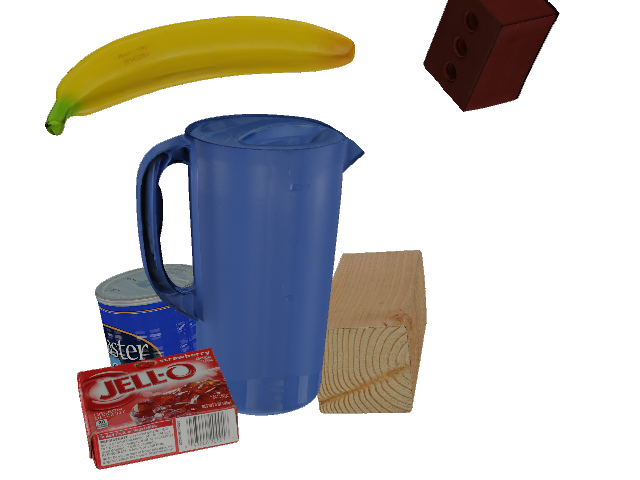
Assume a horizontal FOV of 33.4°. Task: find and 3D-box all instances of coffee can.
[{"bbox_3d":[-0.155,0.105,1.036,0.103,0.140,0.103,-7,16,2],"label":"coffee can"}]

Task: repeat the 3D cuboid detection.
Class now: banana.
[{"bbox_3d":[-0.079,-0.107,0.659,0.197,0.070,0.037,-18,-35,-17],"label":"banana"}]

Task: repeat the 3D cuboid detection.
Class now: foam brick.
[{"bbox_3d":[0.112,-0.134,0.714,0.051,0.053,0.078,-19,-32,-29],"label":"foam brick"}]

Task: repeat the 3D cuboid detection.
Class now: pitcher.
[{"bbox_3d":[-0.059,0.019,0.898,0.149,0.243,0.144,11,20,25],"label":"pitcher"}]

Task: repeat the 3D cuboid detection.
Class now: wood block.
[{"bbox_3d":[0.055,0.087,1.080,0.091,0.090,0.206,-2,19,10],"label":"wood block"}]

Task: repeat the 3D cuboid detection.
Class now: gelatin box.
[{"bbox_3d":[-0.101,0.101,0.658,0.089,0.030,0.073,-9,25,-15],"label":"gelatin box"}]
